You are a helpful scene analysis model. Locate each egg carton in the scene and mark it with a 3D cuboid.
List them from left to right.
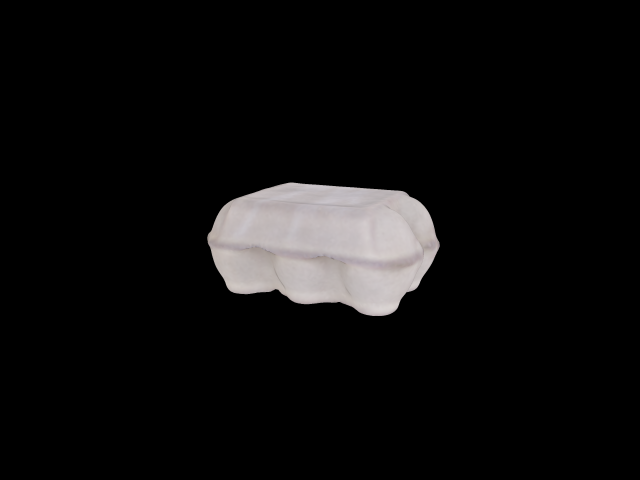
[{"bbox_3d":[0.004,0.001,0.400,0.150,0.069,0.107,6,15,23],"label":"egg carton"}]
